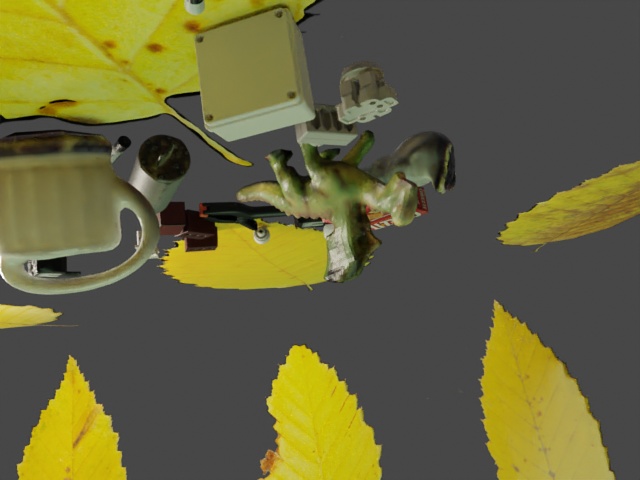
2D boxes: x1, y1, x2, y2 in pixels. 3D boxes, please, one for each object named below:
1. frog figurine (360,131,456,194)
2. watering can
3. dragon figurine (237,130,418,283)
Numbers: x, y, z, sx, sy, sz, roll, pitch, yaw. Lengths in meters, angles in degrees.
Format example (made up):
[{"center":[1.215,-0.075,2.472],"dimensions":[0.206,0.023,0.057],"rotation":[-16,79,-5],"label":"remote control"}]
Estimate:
[{"center":[0.147,-0.132,0.891],"dimensions":[0.160,0.120,0.140],"rotation":[9,-148,23],"label":"frog figurine"},{"center":[-0.399,-0.034,0.693],"dimensions":[0.348,0.224,0.104],"rotation":[-5,-177,-13],"label":"watering can"},{"center":[0.003,-0.044,0.879],"dimensions":[0.122,0.245,0.405],"rotation":[-1,163,-44],"label":"dragon figurine"}]
